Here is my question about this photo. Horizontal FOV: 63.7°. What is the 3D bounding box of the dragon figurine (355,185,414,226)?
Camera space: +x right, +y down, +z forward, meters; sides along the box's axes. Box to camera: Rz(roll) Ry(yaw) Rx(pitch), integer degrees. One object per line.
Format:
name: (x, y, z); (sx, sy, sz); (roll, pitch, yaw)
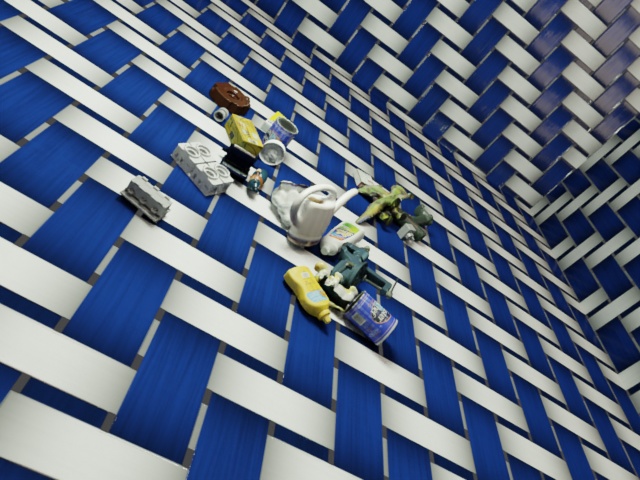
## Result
dragon figurine: (0.258, -0.174, 2.308); (0.413, 0.120, 0.246); (-14, 34, -33)

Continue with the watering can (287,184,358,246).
watering can: (0.005, -0.089, 1.773); (0.105, 0.221, 0.349); (35, 23, 29)

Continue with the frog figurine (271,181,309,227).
frog figurine: (-0.110, -0.119, 1.822); (0.136, 0.122, 0.161); (19, 70, -49)
